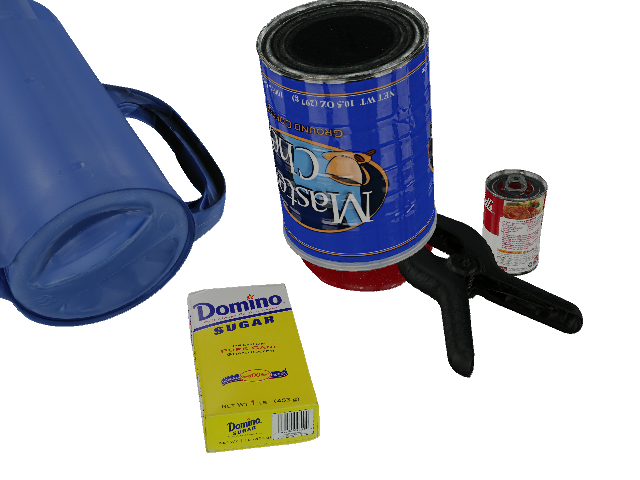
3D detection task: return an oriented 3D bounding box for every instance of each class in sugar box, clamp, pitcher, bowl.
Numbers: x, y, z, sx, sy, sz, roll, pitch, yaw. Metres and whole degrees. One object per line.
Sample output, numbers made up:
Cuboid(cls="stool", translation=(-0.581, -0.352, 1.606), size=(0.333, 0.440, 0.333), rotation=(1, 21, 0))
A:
Cuboid(cls="sugar box", translation=(-0.061, 0.103, 0.914), size=(0.093, 0.048, 0.176), rotation=(-5, 34, -10))
Cuboid(cls="clamp", translation=(0.124, 0.031, 0.846), size=(0.120, 0.039, 0.171), rotation=(-6, 46, -24))
Cuboid(cls="pitcher", translation=(-0.188, -0.069, 0.778), size=(0.145, 0.243, 0.149), rotation=(-43, -33, 14))
Cuboid(cls="bowl", translation=(0.043, 0.012, 1.096), size=(0.162, 0.055, 0.162), rotation=(2, 17, -1))

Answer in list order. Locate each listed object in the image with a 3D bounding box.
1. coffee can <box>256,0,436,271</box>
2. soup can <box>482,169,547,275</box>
Cuboid(cls="coffee can", translation=(0.019, -0.066, 0.668), size=(0.103, 0.140, 0.103), rotation=(-4, 38, 3))
Cuboid(cls="soup can", translation=(0.217, -0.020, 1.202), size=(0.068, 0.102, 0.068), rotation=(-1, 33, 1))
